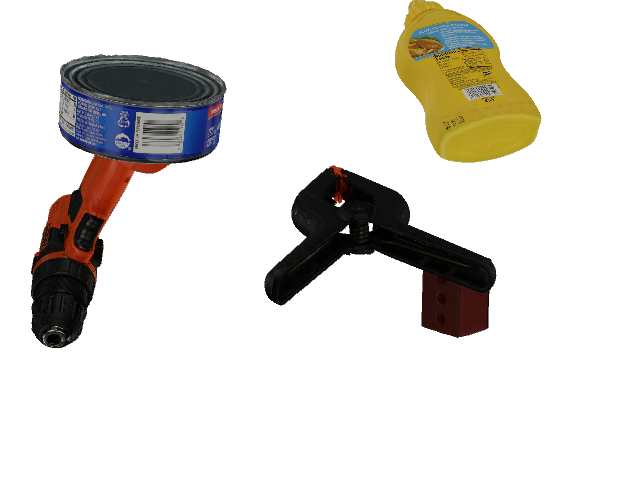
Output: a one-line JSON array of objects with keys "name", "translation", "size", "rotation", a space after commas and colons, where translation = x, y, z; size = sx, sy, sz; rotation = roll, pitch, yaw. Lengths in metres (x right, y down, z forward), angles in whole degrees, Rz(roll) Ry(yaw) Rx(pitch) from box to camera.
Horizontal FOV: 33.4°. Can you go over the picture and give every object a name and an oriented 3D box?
[{"name": "foam brick", "translation": [0.141, 0.055, 1.109], "size": [0.051, 0.078, 0.053], "rotation": [-14, 20, -42]}, {"name": "tuna can", "translation": [-0.094, -0.070, 0.561], "size": [0.086, 0.034, 0.086], "rotation": [7, 23, -3]}, {"name": "mustard bottle", "translation": [0.121, -0.157, 0.978], "size": [0.096, 0.192, 0.058], "rotation": [-12, -37, -12]}, {"name": "power drill", "translation": [-0.181, -0.025, 0.870], "size": [0.057, 0.188, 0.184], "rotation": [24, 29, -24]}, {"name": "clamp", "translation": [0.039, -0.007, 0.824], "size": [0.164, 0.036, 0.210], "rotation": [1, 25, -3]}]
